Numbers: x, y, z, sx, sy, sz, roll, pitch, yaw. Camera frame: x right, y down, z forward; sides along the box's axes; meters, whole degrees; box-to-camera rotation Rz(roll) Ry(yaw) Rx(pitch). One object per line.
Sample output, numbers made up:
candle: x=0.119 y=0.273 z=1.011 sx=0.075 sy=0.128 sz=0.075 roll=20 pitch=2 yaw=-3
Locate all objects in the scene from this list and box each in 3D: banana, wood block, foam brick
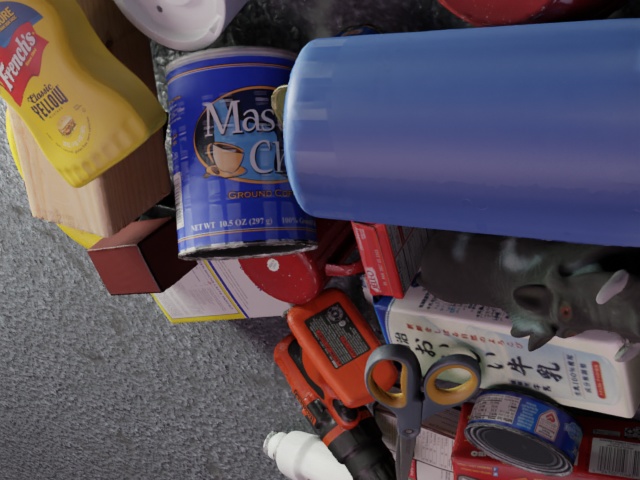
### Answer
banana: x=-0.254 y=-0.050 z=1.065 sx=0.070 sy=0.037 sz=0.197 roll=-28 pitch=110 yaw=31
wood block: x=-0.192 y=-0.118 z=0.865 sx=0.090 sy=0.090 sz=0.206 roll=15 pitch=126 yaw=27
foam brick: x=-0.162 y=0.016 z=0.969 sx=0.078 sy=0.052 sz=0.051 roll=-5 pitch=117 yaw=43

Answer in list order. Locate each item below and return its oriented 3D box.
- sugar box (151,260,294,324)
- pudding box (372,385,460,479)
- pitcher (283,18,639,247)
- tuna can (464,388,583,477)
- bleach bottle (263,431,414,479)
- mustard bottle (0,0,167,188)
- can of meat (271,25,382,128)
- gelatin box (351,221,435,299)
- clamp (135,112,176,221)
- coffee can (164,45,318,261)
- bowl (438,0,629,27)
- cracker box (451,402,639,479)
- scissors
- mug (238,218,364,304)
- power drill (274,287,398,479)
sugar box: x=-0.096 y=0.029 z=1.004 sx=0.177 sy=0.048 sz=0.093 roll=-9 pitch=122 yaw=41
pudding box: x=0.107 y=0.193 z=1.011 sx=0.114 sy=0.039 sz=0.090 roll=17 pitch=135 yaw=23
pitcher: x=0.109 y=-0.056 z=0.623 sx=0.243 sy=0.144 sz=0.149 roll=3 pitch=105 yaw=15
tuna can: x=0.156 y=0.147 z=0.815 sx=0.086 sy=0.033 sz=0.086 roll=21 pitch=156 yaw=9
bleach bottle: x=0.049 y=0.259 z=1.104 sx=0.251 sy=0.068 sz=0.102 roll=18 pitch=159 yaw=34
mustard bottle: x=-0.201 y=-0.134 z=0.756 sx=0.096 sy=0.058 sz=0.191 roll=-28 pitch=106 yaw=37
can of meat: x=0.025 y=-0.088 z=0.749 sx=0.058 sy=0.083 sz=0.102 roll=-4 pitch=126 yaw=42
gelatin box: x=0.058 y=-0.012 z=0.795 sx=0.030 sy=0.089 sz=0.073 roll=8 pitch=134 yaw=29
clamp: x=-0.158 y=-0.053 z=0.978 sx=0.172 sy=0.039 sz=0.120 roll=-12 pitch=108 yaw=43
coffee can: x=-0.057 y=-0.060 z=0.779 sx=0.103 sy=0.102 sz=0.140 roll=-10 pitch=82 yaw=45
bowl: x=0.107 y=-0.176 z=0.614 sx=0.162 sy=0.055 sz=0.162 roll=23 pitch=141 yaw=20
cracker box: x=0.206 y=0.240 z=0.929 sx=0.164 sy=0.072 sz=0.214 roll=4 pitch=133 yaw=18
scissors: x=0.089 y=0.142 z=0.849 sx=0.096 sy=0.016 sz=0.201 roll=-8 pitch=139 yaw=13
mug: x=-0.006 y=0.001 z=0.869 sx=0.117 sy=0.081 sz=0.093 roll=17 pitch=138 yaw=26
power drill: x=0.021 y=0.136 z=0.936 sx=0.184 sy=0.057 sz=0.188 roll=53 pitch=161 yaw=20
